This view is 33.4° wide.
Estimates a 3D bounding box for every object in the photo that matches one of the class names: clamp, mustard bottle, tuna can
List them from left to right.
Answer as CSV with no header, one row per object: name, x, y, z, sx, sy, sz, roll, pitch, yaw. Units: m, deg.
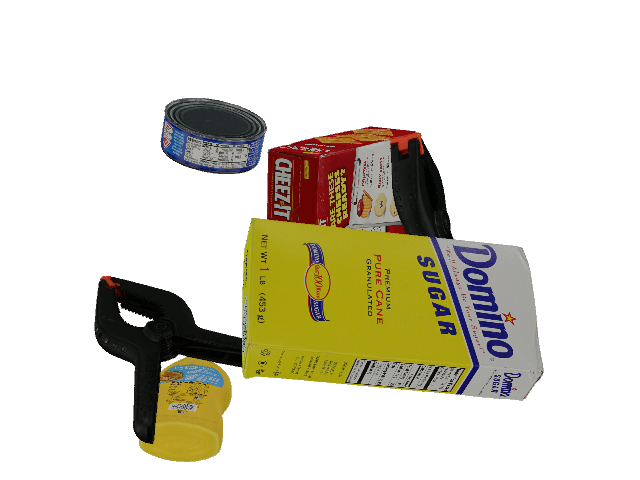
clamp,-0.136,0.093,0.992,0.164,0.036,0.210,-17,40,-30
mustard bottle,-0.159,0.192,1.306,0.096,0.058,0.191,2,25,2
tuna can,-0.090,-0.088,0.892,0.086,0.034,0.086,11,26,-5
clamp,0.092,-0.004,0.921,0.039,0.171,0.120,-16,18,19

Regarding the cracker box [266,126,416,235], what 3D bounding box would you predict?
cracker box,0.024,-0.028,1.132,0.072,0.164,0.213,10,16,30

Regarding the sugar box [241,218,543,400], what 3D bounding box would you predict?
sugar box,0.041,0.041,0.646,0.176,0.093,0.048,4,-35,-7
